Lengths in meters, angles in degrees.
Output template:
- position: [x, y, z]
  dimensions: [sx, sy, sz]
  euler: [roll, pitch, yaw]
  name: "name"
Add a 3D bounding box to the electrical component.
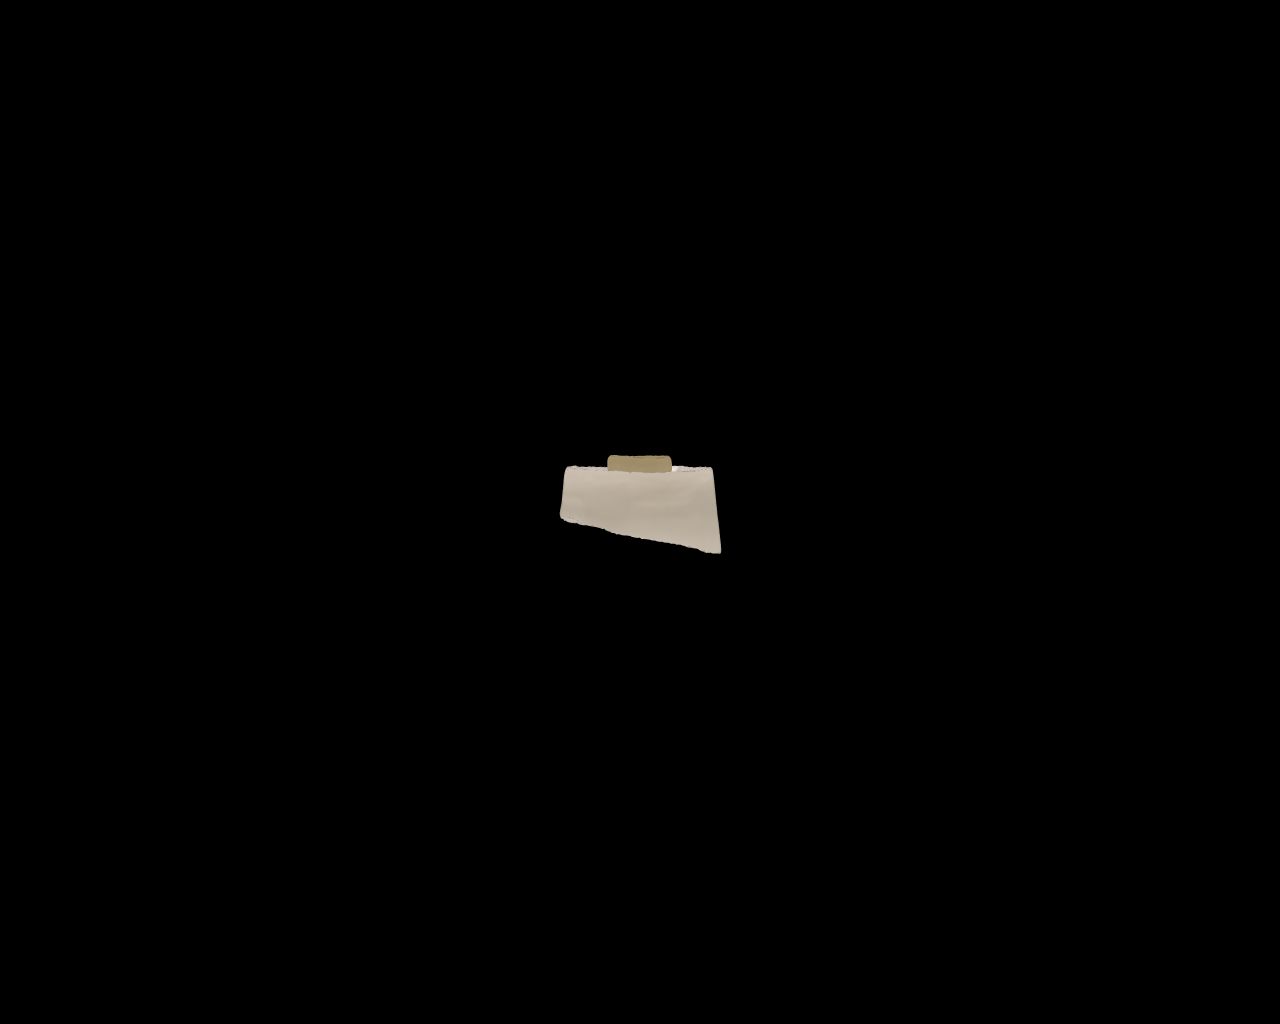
- position: [0.001, -0.003, 0.650]
  dimensions: [0.099, 0.064, 0.099]
  euler: [0, 4, 0]
  name: "electrical component"
